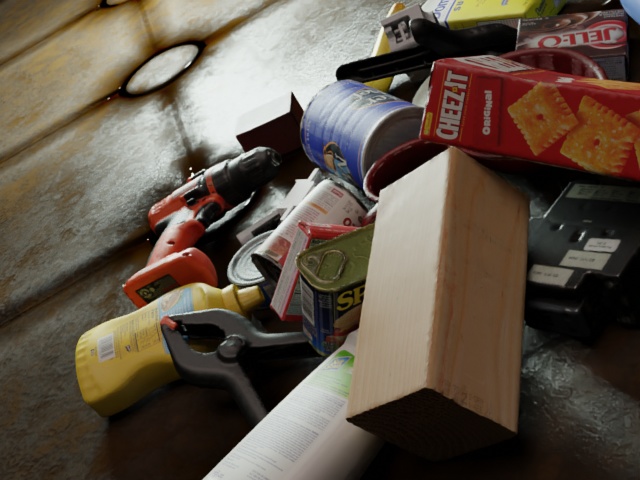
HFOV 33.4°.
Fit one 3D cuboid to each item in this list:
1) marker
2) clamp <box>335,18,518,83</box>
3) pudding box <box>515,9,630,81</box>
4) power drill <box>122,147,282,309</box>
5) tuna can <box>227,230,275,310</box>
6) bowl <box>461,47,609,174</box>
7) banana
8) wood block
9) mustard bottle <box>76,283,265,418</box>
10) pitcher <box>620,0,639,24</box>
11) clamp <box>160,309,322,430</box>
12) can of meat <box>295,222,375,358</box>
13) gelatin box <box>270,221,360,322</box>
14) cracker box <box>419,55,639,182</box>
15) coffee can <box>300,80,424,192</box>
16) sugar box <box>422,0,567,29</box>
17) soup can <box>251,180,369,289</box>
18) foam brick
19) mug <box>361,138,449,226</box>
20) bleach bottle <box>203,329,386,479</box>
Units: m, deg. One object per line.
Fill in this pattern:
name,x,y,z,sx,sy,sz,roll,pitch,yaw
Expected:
marker,-0.036,-0.031,1.153,0.121,0.020,0.020,-34,31,-5
clamp,0.139,-0.206,1.134,0.209,0.036,0.165,-10,-4,-22
pudding box,0.259,-0.196,1.094,0.114,0.039,0.090,-4,39,19
power drill,-0.128,-0.011,1.149,0.185,0.057,0.187,-29,27,30
tuna can,-0.049,0.028,1.068,0.086,0.033,0.086,-22,33,15
bowl,0.198,-0.114,1.020,0.162,0.055,0.162,-14,42,13
banana,0.072,-0.206,1.264,0.037,0.070,0.197,17,44,8
wood block,0.093,0.048,0.802,0.091,0.090,0.206,-33,37,45
mustard bottle,-0.141,0.093,1.031,0.192,0.058,0.096,-26,40,8
pitcher,0.371,-0.223,0.966,0.149,0.145,0.243,-23,29,3
clamp,-0.074,0.113,0.935,0.172,0.039,0.120,10,45,24
can of meat,0.032,0.043,0.904,0.102,0.084,0.057,-21,43,-21
gelatin box,0.004,0.029,0.944,0.030,0.073,0.089,46,124,51
cracker box,0.207,-0.099,0.853,0.214,0.072,0.164,14,14,19
coffee can,0.055,-0.101,1.093,0.102,0.102,0.140,-38,32,-11
sugar box,0.198,-0.273,1.267,0.177,0.048,0.093,7,48,44
soup can,-0.007,0.001,1.001,0.102,0.068,0.069,-47,35,-18
foam brick,-0.056,-0.132,1.282,0.078,0.051,0.053,-21,34,16
mug,0.089,-0.029,0.983,0.117,0.081,0.093,-39,33,-13
bleach bottle,0.016,0.141,0.830,0.250,0.068,0.103,-44,34,-24
